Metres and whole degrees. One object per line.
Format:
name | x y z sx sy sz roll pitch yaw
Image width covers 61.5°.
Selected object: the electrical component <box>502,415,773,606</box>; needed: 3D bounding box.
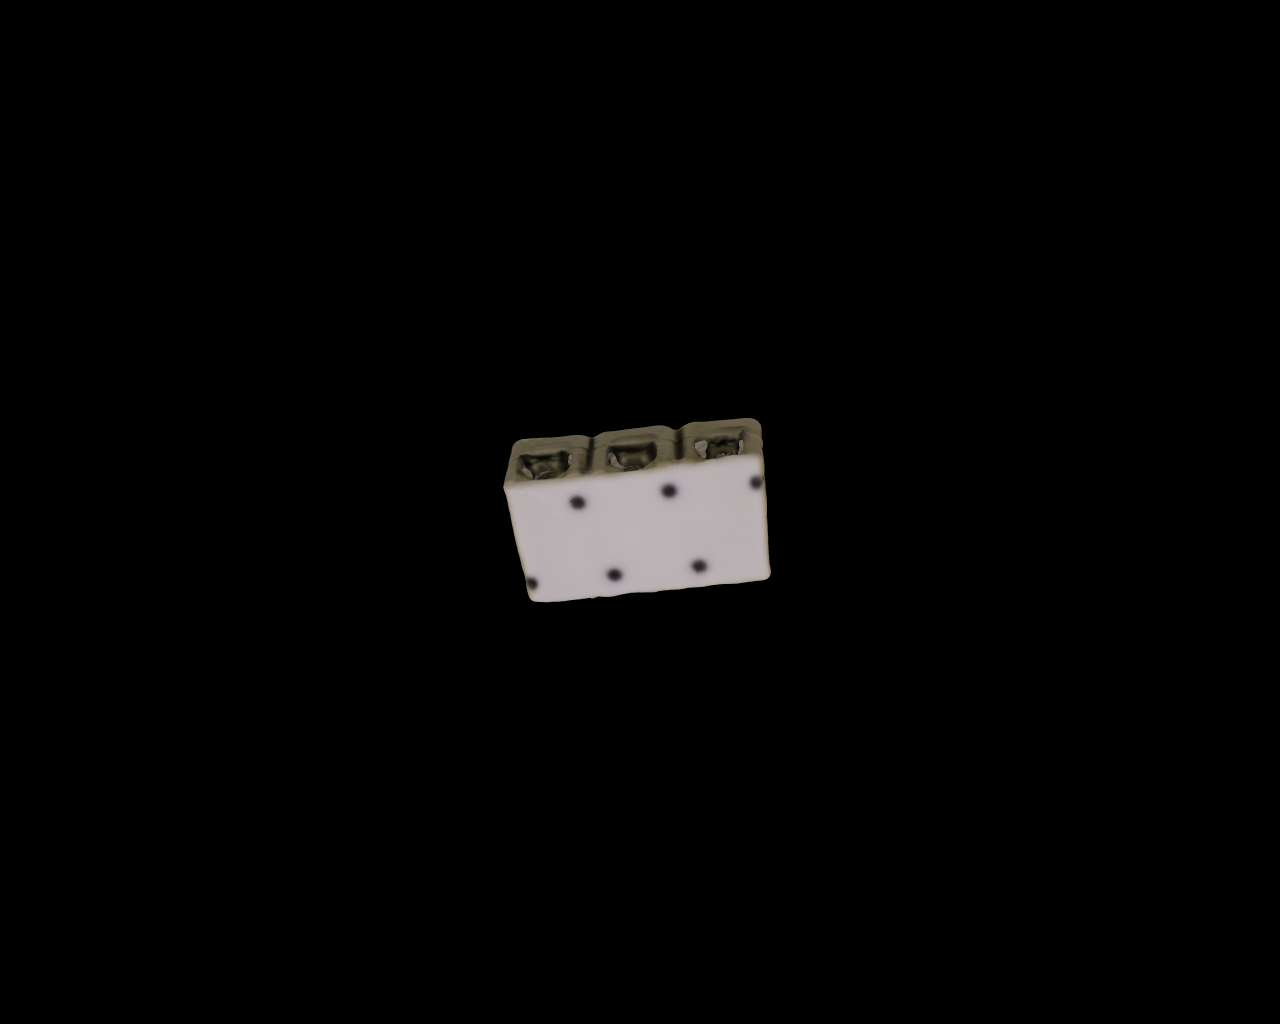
electrical component | 0.001 -0.003 0.650 0.150 0.089 0.062 -5 31 3
